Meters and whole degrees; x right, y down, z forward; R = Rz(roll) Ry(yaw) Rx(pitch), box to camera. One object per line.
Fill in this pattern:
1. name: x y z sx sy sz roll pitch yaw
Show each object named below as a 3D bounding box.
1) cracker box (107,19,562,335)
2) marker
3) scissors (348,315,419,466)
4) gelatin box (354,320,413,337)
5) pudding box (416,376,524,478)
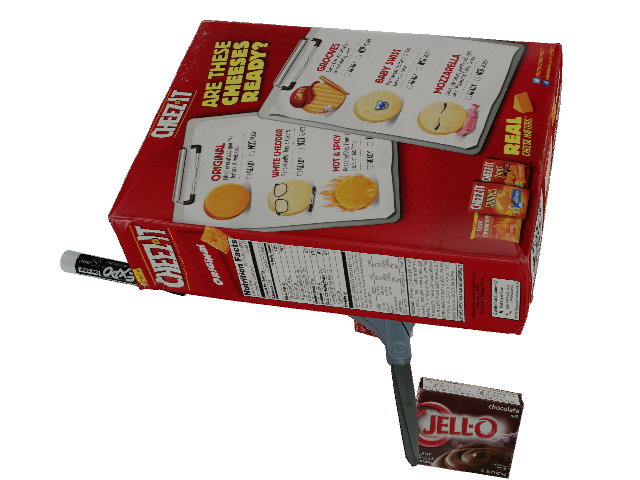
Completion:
1. cracker box: 0.016 -0.040 0.585 0.214 0.164 0.072 6 -40 14
2. marker: -0.160 0.027 0.882 0.121 0.020 0.020 10 4 21
3. scissors: 0.043 0.080 0.832 0.096 0.201 0.016 9 -41 7
4. gelatin box: 0.077 0.080 1.343 0.073 0.089 0.030 13 31 32
5. pudding box: 0.155 0.201 1.151 0.113 0.090 0.039 8 21 1
